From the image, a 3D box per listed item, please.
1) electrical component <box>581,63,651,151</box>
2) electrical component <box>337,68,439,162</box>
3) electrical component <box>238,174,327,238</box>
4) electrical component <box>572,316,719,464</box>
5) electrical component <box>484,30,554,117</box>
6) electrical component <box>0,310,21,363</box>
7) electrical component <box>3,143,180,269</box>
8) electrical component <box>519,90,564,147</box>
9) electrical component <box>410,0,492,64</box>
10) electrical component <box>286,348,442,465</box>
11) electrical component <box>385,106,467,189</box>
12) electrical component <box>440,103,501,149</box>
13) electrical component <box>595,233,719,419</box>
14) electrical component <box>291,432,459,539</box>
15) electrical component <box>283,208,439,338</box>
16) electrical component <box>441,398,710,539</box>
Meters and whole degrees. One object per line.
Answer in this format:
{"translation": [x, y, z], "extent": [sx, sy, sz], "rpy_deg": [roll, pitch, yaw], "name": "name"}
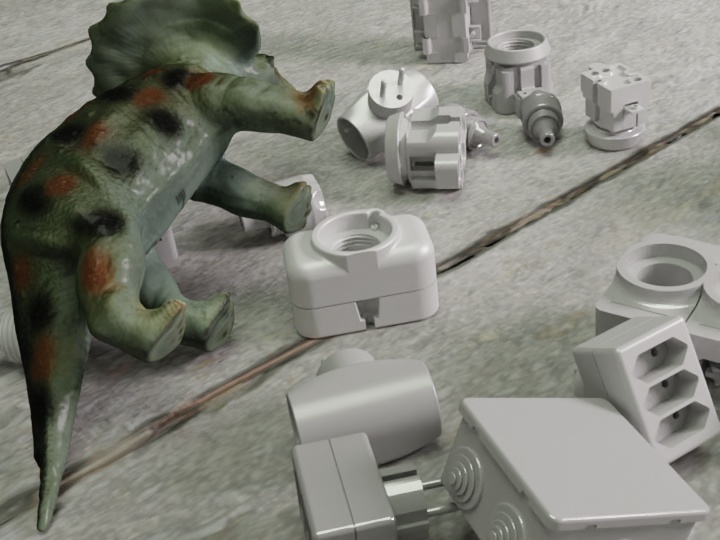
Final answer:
{"translation": [0.204, -0.129, 0.862], "extent": [0.048, 0.055, 0.066], "rpy_deg": [-17, 34, -15], "name": "electrical component"}
{"translation": [0.024, -0.137, 0.880], "extent": [0.077, 0.079, 0.044], "rpy_deg": [-37, 72, -18], "name": "electrical component"}
{"translation": [-0.058, -0.044, 0.795], "extent": [0.062, 0.043, 0.043], "rpy_deg": [-17, 33, -12], "name": "electrical component"}
{"translation": [0.140, 0.063, 0.573], "extent": [0.047, 0.065, 0.077], "rpy_deg": [-23, 6, -23], "name": "electrical component"}
{"translation": [0.139, -0.176, 0.948], "extent": [0.058, 0.057, 0.078], "rpy_deg": [-13, 33, -8], "name": "electrical component"}
{"translation": [-0.212, 0.042, 0.692], "extent": [0.062, 0.043, 0.043], "rpy_deg": [-6, 32, 6], "name": "electrical component"}
{"translation": [-0.207, -0.048, 0.814], "extent": [0.089, 0.061, 0.150], "rpy_deg": [-20, 34, -19], "name": "electrical component"}
{"translation": [0.150, -0.121, 0.881], "extent": [0.035, 0.035, 0.061], "rpy_deg": [-5, 35, 5], "name": "electrical component"}
{"translation": [0.084, -0.266, 1.042], "extent": [0.079, 0.121, 0.063], "rpy_deg": [1, 36, 13], "name": "electrical component"}
{"translation": [-0.003, 0.070, 0.603], "extent": [0.077, 0.043, 0.079], "rpy_deg": [-13, 33, -9], "name": "electrical component"}
{"translation": [0.051, -0.095, 0.838], "extent": [0.057, 0.058, 0.078], "rpy_deg": [0, 43, 11], "name": "electrical component"}
{"translation": [0.088, -0.115, 0.884], "extent": [0.035, 0.035, 0.061], "rpy_deg": [-32, 42, -34], "name": "electrical component"}
{"translation": [0.217, 0.034, 0.597], "extent": [0.150, 0.061, 0.089], "rpy_deg": [15, 39, 32], "name": "electrical component"}
{"translation": [0.011, 0.116, 0.526], "extent": [0.077, 0.047, 0.065], "rpy_deg": [-10, 32, -8], "name": "electrical component"}
{"translation": [0.000, 0.000, 0.698], "extent": [0.095, 0.059, 0.053], "rpy_deg": [-10, 32, -4], "name": "electrical component"}
{"translation": [0.096, 0.104, 0.501], "extent": [0.100, 0.048, 0.099], "rpy_deg": [3, 27, -26], "name": "electrical component"}
